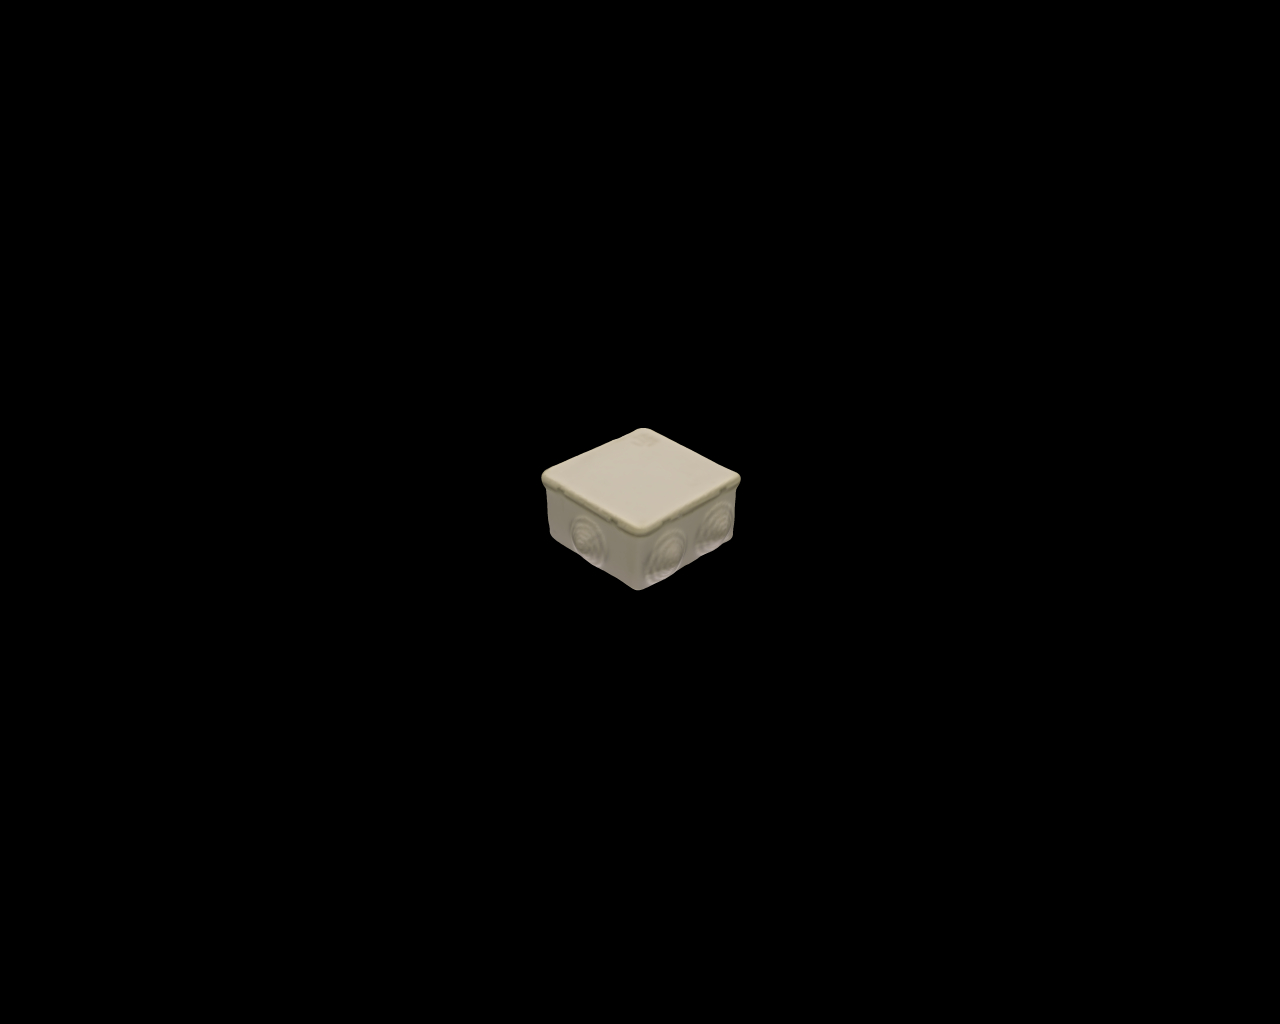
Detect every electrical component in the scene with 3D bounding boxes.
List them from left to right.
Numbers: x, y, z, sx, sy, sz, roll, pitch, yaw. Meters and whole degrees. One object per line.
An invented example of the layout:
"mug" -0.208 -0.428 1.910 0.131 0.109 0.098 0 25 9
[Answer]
"electrical component" 0.001 -0.003 0.650 0.100 0.048 0.100 -27 42 -36
